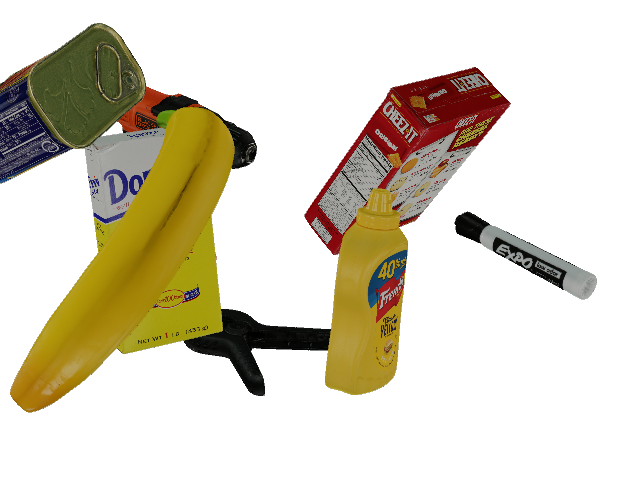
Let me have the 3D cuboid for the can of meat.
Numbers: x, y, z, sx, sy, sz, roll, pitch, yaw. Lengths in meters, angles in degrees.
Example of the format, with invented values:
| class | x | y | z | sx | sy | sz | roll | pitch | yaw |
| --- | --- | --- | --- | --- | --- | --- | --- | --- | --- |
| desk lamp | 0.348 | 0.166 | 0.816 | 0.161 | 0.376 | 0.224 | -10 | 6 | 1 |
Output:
| class | x | y | z | sx | sy | sz | roll | pitch | yaw |
| --- | --- | --- | --- | --- | --- | --- | --- | --- | --- |
| can of meat | -0.175 | -0.087 | 0.686 | 0.084 | 0.057 | 0.102 | -20 | 22 | 33 |

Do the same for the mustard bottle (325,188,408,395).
| class | x | y | z | sx | sy | sz | roll | pitch | yaw |
| --- | --- | --- | --- | --- | --- | --- | --- | --- | --- |
| mustard bottle | 0.048 | 0.045 | 1.022 | 0.058 | 0.192 | 0.096 | 14 | 18 | 30 |

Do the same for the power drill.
| class | x | y | z | sx | sy | sz | roll | pitch | yaw |
| --- | --- | --- | --- | --- | --- | --- | --- | --- | --- |
| power drill | -0.144 | -0.059 | 1.113 | 0.185 | 0.188 | 0.057 | 26 | 35 | 30 |

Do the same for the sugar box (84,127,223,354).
| class | x | y | z | sx | sy | sz | roll | pitch | yaw |
| --- | --- | --- | --- | --- | --- | --- | --- | --- | --- |
| sugar box | -0.137 | -0.002 | 0.886 | 0.093 | 0.176 | 0.048 | -12 | 19 | -25 |

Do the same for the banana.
| class | x | y | z | sx | sy | sz | roll | pitch | yaw |
| --- | --- | --- | --- | --- | --- | --- | --- | --- | --- |
| banana | -0.083 | -0.004 | 0.513 | 0.037 | 0.197 | 0.070 | 39 | -43 | -20 |

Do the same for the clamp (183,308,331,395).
| class | x | y | z | sx | sy | sz | roll | pitch | yaw |
| --- | --- | --- | --- | --- | --- | --- | --- | --- | --- |
| clamp | -0.098 | 0.121 | 1.259 | 0.210 | 0.036 | 0.164 | 13 | 23 | 27 |

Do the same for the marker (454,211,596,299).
| class | x | y | z | sx | sy | sz | roll | pitch | yaw |
| --- | --- | --- | --- | --- | --- | --- | --- | --- | --- |
| marker | 0.142 | 0.008 | 0.761 | 0.020 | 0.020 | 0.121 | 0 | 23 | -44 |

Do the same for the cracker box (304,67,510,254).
| class | x | y | z | sx | sy | sz | roll | pitch | yaw |
| --- | --- | --- | --- | --- | --- | --- | --- | --- | --- |
| cracker box | 0.095 | -0.092 | 1.220 | 0.163 | 0.072 | 0.214 | -22 | -25 | -45 |
